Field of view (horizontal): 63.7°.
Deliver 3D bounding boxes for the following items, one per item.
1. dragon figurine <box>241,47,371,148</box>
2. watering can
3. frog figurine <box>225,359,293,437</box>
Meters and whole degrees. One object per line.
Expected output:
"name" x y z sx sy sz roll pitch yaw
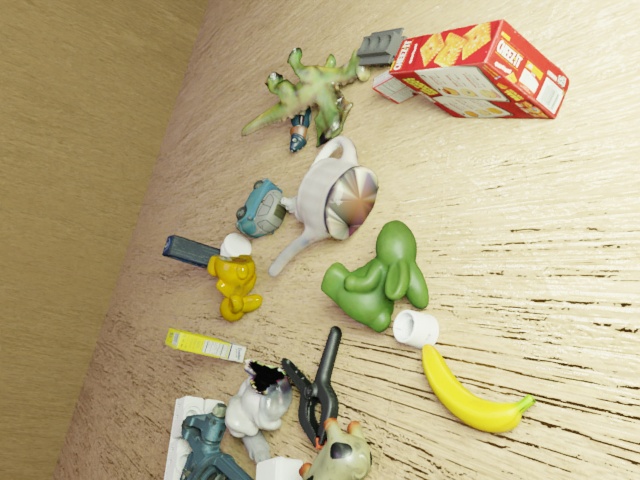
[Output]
"dragon figurine" -0.028 -0.334 1.282 0.405 0.248 0.121 -44 -37 22
"watering can" 0.003 -0.054 1.081 0.103 0.347 0.226 22 2 -31
"frog figurine" -0.125 0.337 1.043 0.123 0.157 0.139 2 22 -41
